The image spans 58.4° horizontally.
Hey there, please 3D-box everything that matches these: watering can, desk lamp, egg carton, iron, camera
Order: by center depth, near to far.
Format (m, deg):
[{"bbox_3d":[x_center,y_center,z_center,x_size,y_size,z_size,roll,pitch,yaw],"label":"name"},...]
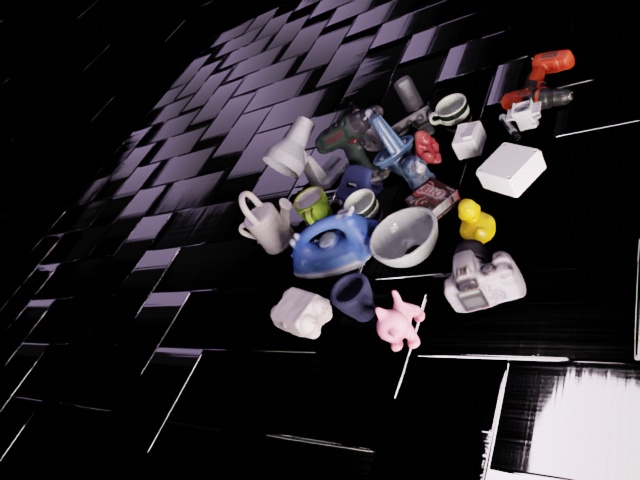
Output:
[{"bbox_3d":[0.310,0.053,1.115,0.143,0.101,0.137,-19,38,25],"label":"camera"},{"bbox_3d":[-0.045,0.170,1.327,0.149,0.070,0.107,10,55,48],"label":"egg carton"},{"bbox_3d":[0.013,0.005,1.405,0.257,0.142,0.118,-22,37,22],"label":"iron"},{"bbox_3d":[-0.154,-0.062,1.590,0.173,0.195,0.100,-34,34,5],"label":"watering can"},{"bbox_3d":[-0.042,-0.243,1.687,0.203,0.214,0.117,-50,36,-18],"label":"desk lamp"}]

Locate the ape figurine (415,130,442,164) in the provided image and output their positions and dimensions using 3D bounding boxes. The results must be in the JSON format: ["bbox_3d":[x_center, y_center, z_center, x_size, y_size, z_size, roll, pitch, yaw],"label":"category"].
[{"bbox_3d":[0.279,-0.249,1.513,0.075,0.092,0.078,10,55,48],"label":"ape figurine"}]

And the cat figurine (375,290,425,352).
[{"bbox_3d":[0.149,0.157,1.122,0.067,0.118,0.128,-15,40,30],"label":"cat figurine"}]

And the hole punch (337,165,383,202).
[{"bbox_3d":[0.099,-0.141,1.547,0.108,0.091,0.101,15,59,50],"label":"hole punch"}]

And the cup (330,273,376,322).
[{"bbox_3d":[0.089,0.135,1.223,0.092,0.095,0.117,-47,35,-14],"label":"cup"}]

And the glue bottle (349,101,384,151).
[{"bbox_3d":[0.131,-0.334,1.675,0.077,0.174,0.037,12,57,49],"label":"glue bottle"}]

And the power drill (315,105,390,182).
[{"bbox_3d":[0.110,-0.257,1.570,0.228,0.209,0.075,-12,41,32],"label":"power drill"}]

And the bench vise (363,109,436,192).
[{"bbox_3d":[0.203,-0.237,1.452,0.122,0.220,0.206,-49,35,-17],"label":"bench vise"}]

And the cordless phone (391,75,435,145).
[{"bbox_3d":[0.230,-0.360,1.604,0.147,0.186,0.094,-32,34,7],"label":"cordless phone"}]

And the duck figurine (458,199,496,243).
[{"bbox_3d":[0.328,-0.047,1.231,0.077,0.086,0.104,-27,35,15],"label":"duck figurine"}]

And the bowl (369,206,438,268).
[{"bbox_3d":[0.199,0.007,1.295,0.167,0.075,0.167,-24,36,19],"label":"bowl"}]
